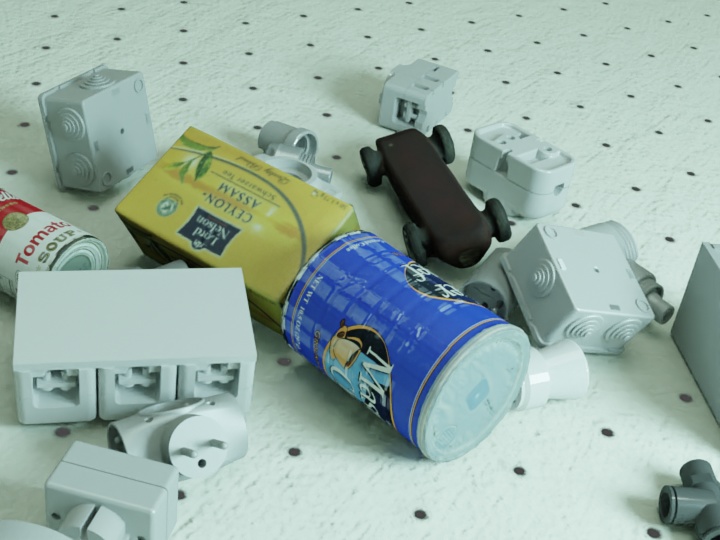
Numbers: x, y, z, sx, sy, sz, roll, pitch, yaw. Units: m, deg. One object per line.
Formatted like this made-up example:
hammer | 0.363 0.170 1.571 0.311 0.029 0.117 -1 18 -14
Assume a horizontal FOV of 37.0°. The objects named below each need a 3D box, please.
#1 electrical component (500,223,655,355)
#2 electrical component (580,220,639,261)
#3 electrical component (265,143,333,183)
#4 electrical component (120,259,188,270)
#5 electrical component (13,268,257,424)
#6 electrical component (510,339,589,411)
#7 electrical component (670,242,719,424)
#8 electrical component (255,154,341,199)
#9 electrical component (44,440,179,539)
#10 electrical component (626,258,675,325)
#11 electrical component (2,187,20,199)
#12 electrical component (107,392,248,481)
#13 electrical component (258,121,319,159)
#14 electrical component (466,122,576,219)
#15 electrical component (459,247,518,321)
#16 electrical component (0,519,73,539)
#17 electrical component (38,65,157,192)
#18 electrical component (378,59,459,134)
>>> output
electrical component | 0.167 0.013 0.824 0.100 0.048 0.099 6 49 -32
electrical component | 0.204 -0.018 0.923 0.081 0.043 0.043 -16 41 -32
electrical component | -0.056 -0.089 0.974 0.062 0.043 0.043 12 34 3
electrical component | -0.154 0.018 0.790 0.055 0.045 0.045 -11 38 -26
electrical component | -0.151 0.051 0.720 0.150 0.061 0.089 -1 40 -14
electrical component | 0.128 0.075 0.767 0.055 0.045 0.045 -8 37 -23
electrical component | 0.293 0.058 0.788 0.062 0.089 0.150 3 34 -8
electrical component | -0.066 -0.060 0.915 0.089 0.055 0.050 26 38 25
electrical component | -0.146 0.144 0.601 0.066 0.047 0.076 13 34 7
electrical component | 0.225 0.021 0.871 0.043 0.043 0.062 -18 42 -34
electrical component | -0.313 -0.043 0.837 0.057 0.058 0.078 26 37 20
electrical component | -0.105 0.105 0.652 0.077 0.044 0.079 -12 3 -28
electrical component | -0.069 -0.119 1.020 0.046 0.040 0.040 25 37 32
electrical component | 0.148 -0.090 1.005 0.054 0.059 0.095 -21 44 -37
electrical component | 0.113 0.010 0.862 0.043 0.043 0.081 22 36 20
electrical component | -0.166 0.168 0.511 0.108 0.108 0.060 9 28 1
electrical component | -0.225 -0.123 0.939 0.048 0.099 0.099 10 31 26
electrical component | 0.058 -0.183 1.132 0.056 0.050 0.089 21 36 18
